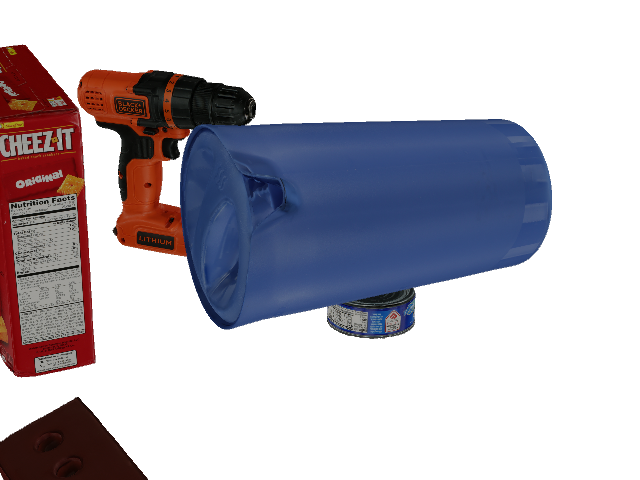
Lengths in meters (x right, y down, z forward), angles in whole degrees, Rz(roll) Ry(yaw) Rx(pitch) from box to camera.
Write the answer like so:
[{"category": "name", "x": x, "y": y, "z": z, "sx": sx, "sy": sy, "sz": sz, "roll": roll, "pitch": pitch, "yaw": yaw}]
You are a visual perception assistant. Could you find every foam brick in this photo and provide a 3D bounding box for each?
[{"category": "foam brick", "x": -0.119, "y": 0.128, "z": 0.528, "sx": 0.052, "sy": 0.051, "sz": 0.078, "roll": -29, "pitch": 42, "yaw": -25}]

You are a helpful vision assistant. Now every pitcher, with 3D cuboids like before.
[{"category": "pitcher", "x": 0.028, "y": -0.020, "z": 0.743, "sx": 0.242, "sy": 0.145, "sz": 0.149, "roll": -7, "pitch": 33, "yaw": -24}]

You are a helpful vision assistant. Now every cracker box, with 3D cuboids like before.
[{"category": "cracker box", "x": -0.236, "y": -0.025, "z": 0.833, "sx": 0.072, "sy": 0.214, "sz": 0.164, "roll": -11, "pitch": 30, "yaw": -25}]

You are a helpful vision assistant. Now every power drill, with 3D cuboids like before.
[{"category": "power drill", "x": -0.146, "y": -0.078, "z": 1.064, "sx": 0.185, "sy": 0.188, "sz": 0.057, "roll": 10, "pitch": 31, "yaw": 20}]

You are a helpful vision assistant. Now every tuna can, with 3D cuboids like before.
[{"category": "tuna can", "x": 0.049, "y": 0.062, "z": 1.030, "sx": 0.086, "sy": 0.034, "sz": 0.086, "roll": 0, "pitch": 20, "yaw": 0}]
